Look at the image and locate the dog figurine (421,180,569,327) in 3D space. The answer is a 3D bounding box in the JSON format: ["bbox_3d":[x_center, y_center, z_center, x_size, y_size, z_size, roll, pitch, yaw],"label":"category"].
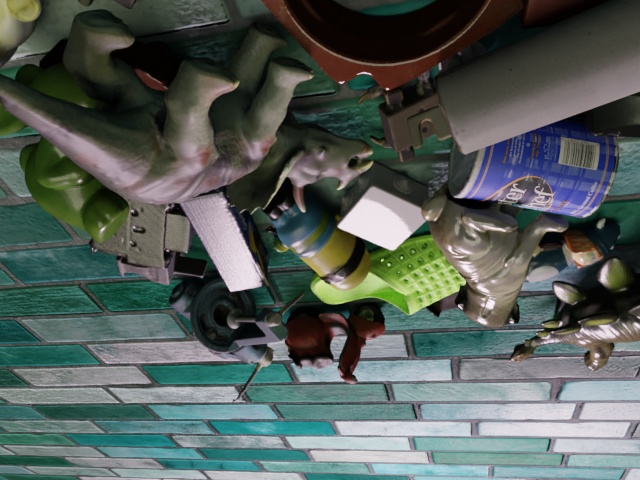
[{"bbox_3d":[0.185,0.029,0.659,0.172,0.121,0.190,11,123,-3],"label":"dog figurine"}]

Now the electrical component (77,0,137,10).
[{"bbox_3d":[-0.192,-0.248,0.499,0.063,0.021,0.094,27,136,-24],"label":"electrical component"}]

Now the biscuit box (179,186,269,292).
[{"bbox_3d":[-0.125,-0.012,0.736,0.063,0.059,0.202,-9,138,7],"label":"biscuit box"}]

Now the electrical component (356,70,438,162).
[{"bbox_3d":[0.089,-0.136,0.580,0.078,0.045,0.102,-32,136,0],"label":"electrical component"}]

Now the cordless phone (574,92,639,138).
[{"bbox_3d":[0.309,-0.187,0.473,0.147,0.089,0.184,4,129,4],"label":"cordless phone"}]

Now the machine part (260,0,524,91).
[{"bbox_3d":[0.053,-0.238,0.428,0.201,0.087,0.200,-24,131,34],"label":"machine part"}]

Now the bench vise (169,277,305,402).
[{"bbox_3d":[-0.126,0.144,0.865,0.241,0.129,0.223,-12,120,48],"label":"bench vise"}]

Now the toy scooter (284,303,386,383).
[{"bbox_3d":[0.017,0.174,0.885,0.184,0.135,0.075,-9,139,20],"label":"toy scooter"}]

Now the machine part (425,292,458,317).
[{"bbox_3d":[0.227,0.083,0.822,0.139,0.039,0.084,-20,139,26],"label":"machine part"}]

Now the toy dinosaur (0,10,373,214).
[{"bbox_3d":[-0.116,-0.090,0.484,0.405,0.131,0.192,-16,139,-46],"label":"toy dinosaur"}]

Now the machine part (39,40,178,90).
[{"bbox_3d":[-0.220,-0.148,0.598,0.179,0.056,0.179,5,141,4],"label":"machine part"}]

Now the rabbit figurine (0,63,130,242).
[{"bbox_3d":[-0.239,-0.109,0.523,0.159,0.121,0.170,30,142,0],"label":"rabbit figurine"}]

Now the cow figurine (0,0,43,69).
[{"bbox_3d":[-0.280,-0.230,0.493,0.167,0.098,0.068,-41,117,20],"label":"cow figurine"}]

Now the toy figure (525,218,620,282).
[{"bbox_3d":[0.322,0.018,0.718,0.155,0.057,0.064,-19,173,25],"label":"toy figure"}]

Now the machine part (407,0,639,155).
[{"bbox_3d":[0.189,-0.136,0.450,0.243,0.079,0.079,-18,134,24],"label":"machine part"}]

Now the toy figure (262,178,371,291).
[{"bbox_3d":[-0.005,0.000,0.715,0.082,0.089,0.180,-16,138,37],"label":"toy figure"}]

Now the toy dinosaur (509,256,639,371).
[{"bbox_3d":[0.448,0.087,0.715,0.198,0.105,0.471,22,140,-34],"label":"toy dinosaur"}]

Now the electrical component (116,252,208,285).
[{"bbox_3d":[-0.228,0.025,0.789,0.119,0.075,0.047,12,141,0],"label":"electrical component"}]

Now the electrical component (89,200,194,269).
[{"bbox_3d":[-0.235,-0.027,0.717,0.134,0.058,0.114,9,121,-3],"label":"electrical component"}]
